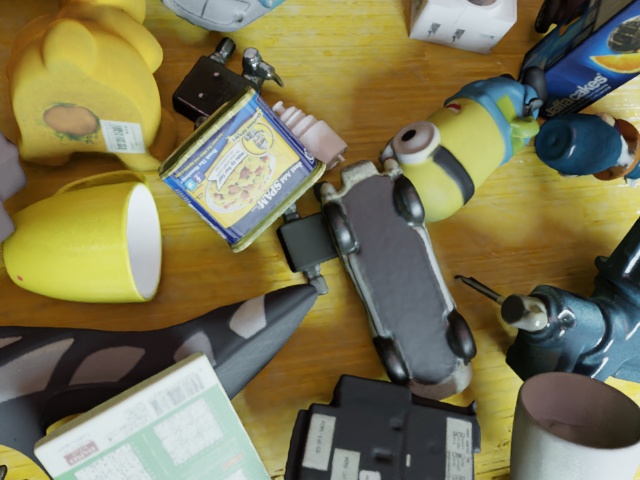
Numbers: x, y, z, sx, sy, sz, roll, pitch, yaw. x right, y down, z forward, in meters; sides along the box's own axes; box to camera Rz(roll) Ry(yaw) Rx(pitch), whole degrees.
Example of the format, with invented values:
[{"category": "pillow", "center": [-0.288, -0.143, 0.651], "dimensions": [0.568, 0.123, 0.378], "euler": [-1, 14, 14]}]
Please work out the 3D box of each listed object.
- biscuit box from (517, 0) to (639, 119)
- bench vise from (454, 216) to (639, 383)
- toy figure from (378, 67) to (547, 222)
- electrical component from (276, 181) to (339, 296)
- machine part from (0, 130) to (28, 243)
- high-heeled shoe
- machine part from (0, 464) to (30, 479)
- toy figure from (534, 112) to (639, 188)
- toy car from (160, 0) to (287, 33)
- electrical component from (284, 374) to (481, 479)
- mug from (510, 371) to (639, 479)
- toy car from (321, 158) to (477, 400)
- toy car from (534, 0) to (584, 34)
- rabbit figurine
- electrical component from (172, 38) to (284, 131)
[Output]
[{"category": "biscuit box", "center": [0.251, -0.173, 0.465], "dimensions": [0.063, 0.202, 0.059], "euler": [24, 75, -7]}, {"category": "bench vise", "center": [0.258, 0.028, 0.434], "dimensions": [0.223, 0.129, 0.240], "euler": [19, 108, -14]}, {"category": "toy figure", "center": [0.134, -0.088, 0.484], "dimensions": [0.180, 0.082, 0.089], "euler": [-33, 82, -20]}, {"category": "electrical component", "center": [-0.001, -0.001, 0.461], "dimensions": [0.063, 0.021, 0.094], "euler": [-18, 82, -16]}, {"category": "machine part", "center": [-0.316, -0.038, 0.329], "dimensions": [0.202, 0.087, 0.201], "euler": [33, 58, 20]}, {"category": "high-heeled shoe", "center": [-0.133, 0.069, 0.398], "dimensions": [0.249, 0.086, 0.145], "euler": [-34, 67, -26]}, {"category": "machine part", "center": [-0.242, 0.254, 0.311], "dimensions": [0.079, 0.079, 0.243], "euler": [25, 77, -5]}, {"category": "toy figure", "center": [0.274, -0.088, 0.516], "dimensions": [0.154, 0.064, 0.058], "euler": [2, 68, -31]}, {"category": "toy car", "center": [-0.091, -0.233, 0.457], "dimensions": [0.161, 0.102, 0.109], "euler": [6, 29, -26]}, {"category": "electrical component", "center": [0.043, 0.162, 0.383], "dimensions": [0.134, 0.058, 0.115], "euler": [11, 48, 6]}, {"category": "mug", "center": [0.184, 0.157, 0.389], "dimensions": [0.109, 0.081, 0.107], "euler": [-14, 117, -37]}, {"category": "toy car", "center": [0.063, 0.033, 0.431], "dimensions": [0.073, 0.056, 0.201], "euler": [-21, 92, 0]}, {"category": "toy car", "center": [0.287, -0.275, 0.579], "dimensions": [0.089, 0.053, 0.202], "euler": [19, 68, -2]}, {"category": "rabbit figurine", "center": [-0.182, -0.161, 0.414], "dimensions": [0.122, 0.162, 0.173], "euler": [-1, 58, 0]}, {"category": "electrical component", "center": [-0.081, -0.126, 0.466], "dimensions": [0.078, 0.045, 0.102], "euler": [36, 71, -2]}]
